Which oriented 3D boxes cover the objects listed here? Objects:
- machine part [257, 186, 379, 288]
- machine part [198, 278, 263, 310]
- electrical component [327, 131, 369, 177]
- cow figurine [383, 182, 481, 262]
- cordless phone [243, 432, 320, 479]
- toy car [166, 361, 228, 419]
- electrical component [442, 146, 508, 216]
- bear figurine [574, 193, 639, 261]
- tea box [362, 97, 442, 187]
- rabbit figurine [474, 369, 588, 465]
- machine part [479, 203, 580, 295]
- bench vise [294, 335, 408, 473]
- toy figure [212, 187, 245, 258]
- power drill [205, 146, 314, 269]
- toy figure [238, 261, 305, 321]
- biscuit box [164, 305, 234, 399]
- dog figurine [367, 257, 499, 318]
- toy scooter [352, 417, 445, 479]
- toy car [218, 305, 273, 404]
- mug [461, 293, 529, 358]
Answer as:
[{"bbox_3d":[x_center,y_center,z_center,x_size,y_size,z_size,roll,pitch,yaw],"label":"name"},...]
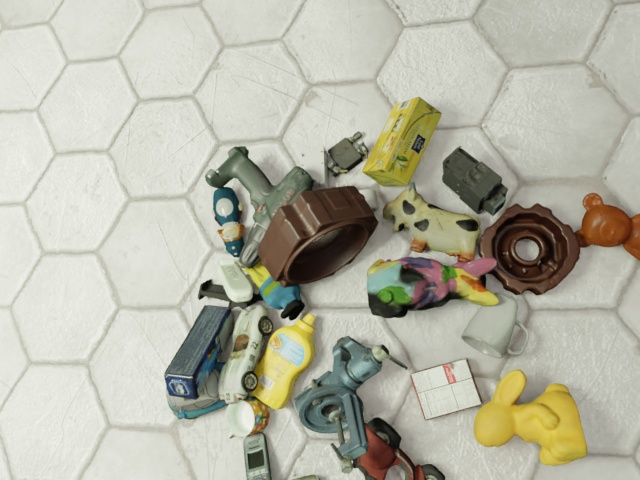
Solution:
[{"bbox_3d":[-0.002,-0.003,1.025,0.087,0.201,0.201,58,138,24],"label":"machine part"},{"bbox_3d":[-0.194,0.115,1.129,0.139,0.084,0.039,10,110,26],"label":"machine part"},{"bbox_3d":[0.059,-0.182,1.153,0.102,0.045,0.078,-31,74,4],"label":"electrical component"},{"bbox_3d":[0.219,-0.036,1.062,0.195,0.085,0.127,15,79,12],"label":"cow figurine"},{"bbox_3d":[-0.075,0.450,1.022,0.147,0.088,0.184,-21,55,7],"label":"cordless phone"},{"bbox_3d":[-0.245,0.300,1.076,0.162,0.103,0.109,-14,75,11],"label":"toy car"},{"bbox_3d":[0.301,-0.108,1.046,0.058,0.114,0.134,-45,70,2],"label":"electrical component"},{"bbox_3d":[0.569,-0.010,0.958,0.196,0.132,0.120,15,108,9],"label":"bear figurine"},{"bbox_3d":[0.166,-0.197,1.097,0.068,0.098,0.169,29,84,-22],"label":"tea box"},{"bbox_3d":[0.353,0.309,0.932,0.173,0.121,0.162,-9,71,11],"label":"rabbit figurine"},{"bbox_3d":[0.396,0.020,1.025,0.179,0.056,0.179,-3,76,11],"label":"machine part"},{"bbox_3d":[0.051,0.298,0.971,0.224,0.128,0.241,-30,31,13],"label":"bench vise"},{"bbox_3d":[-0.198,-0.037,1.171,0.064,0.057,0.154,-22,74,29],"label":"toy figure"},{"bbox_3d":[-0.140,-0.083,1.098,0.207,0.086,0.232,40,85,25],"label":"power drill"},{"bbox_3d":[-0.095,0.078,1.108,0.089,0.082,0.180,-35,65,-15],"label":"toy figure"},{"bbox_3d":[-0.233,0.214,1.054,0.063,0.059,0.203,4,33,13],"label":"biscuit box"},{"bbox_3d":[0.212,0.082,0.988,0.219,0.191,0.108,-5,90,23],"label":"dog figurine"},{"bbox_3d":[0.123,0.425,0.980,0.184,0.075,0.135,41,87,13],"label":"toy scooter"},{"bbox_3d":[-0.149,0.224,1.062,0.073,0.056,0.202,-21,44,43],"label":"toy car"},{"bbox_3d":[0.333,0.158,0.994,0.110,0.080,0.107,23,75,24],"label":"mug"}]
